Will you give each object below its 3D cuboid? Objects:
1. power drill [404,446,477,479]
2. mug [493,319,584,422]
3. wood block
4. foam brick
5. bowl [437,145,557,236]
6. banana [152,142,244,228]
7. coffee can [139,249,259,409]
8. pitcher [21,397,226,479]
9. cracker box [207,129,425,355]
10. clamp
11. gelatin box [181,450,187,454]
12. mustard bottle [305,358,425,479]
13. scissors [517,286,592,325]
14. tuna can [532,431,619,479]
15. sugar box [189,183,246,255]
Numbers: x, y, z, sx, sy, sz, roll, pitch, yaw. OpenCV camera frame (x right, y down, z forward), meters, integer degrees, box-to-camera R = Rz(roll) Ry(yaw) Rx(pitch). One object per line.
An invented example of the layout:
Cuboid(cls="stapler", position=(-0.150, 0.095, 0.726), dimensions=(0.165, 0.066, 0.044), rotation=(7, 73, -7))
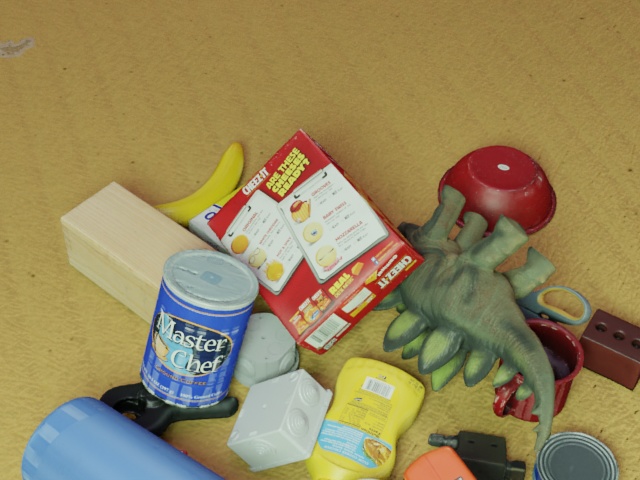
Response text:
Cuboid(cls="power drill", position=(0.125, 0.266, 1.000), dimensions=(0.057, 0.187, 0.185), rotation=(-31, 55, -8))
Cuboid(cls="mug", position=(0.231, 0.155, 1.181), dimensions=(0.093, 0.081, 0.117), rotation=(33, 53, 27))
Cuboid(cls="wood block", position=(-0.207, 0.028, 1.291), dimensions=(0.206, 0.090, 0.090), rotation=(32, 53, 26))
Cuboid(cls="foam brick", position=(0.341, 0.126, 1.232), dimensions=(0.078, 0.051, 0.052), rotation=(25, 49, 22))
Cuboid(cls="bowl", position=(0.240, -0.077, 1.427), dimensions=(0.162, 0.055, 0.162), rotation=(1, 46, -1))
Cuboid(cls="banana", position=(-0.157, -0.064, 1.405), dimensions=(0.197, 0.037, 0.069), rotation=(-35, 97, -38))
Cuboid(cls="coffee can", position=(-0.131, 0.095, 1.148), dimensions=(0.102, 0.140, 0.103), rotation=(13, 30, -8))
Cuboid(cls="pitcher", position=(-0.158, 0.250, 1.009), dimensions=(0.243, 0.149, 0.144), rotation=(29, 58, 28))
Cuboid(cls="cracker box", position=(-0.008, 0.002, 1.233), dimensions=(0.164, 0.072, 0.214), rotation=(-44, 55, 7))
Cuboid(cls="clamp", position=(-0.174, 0.183, 1.160), dimensions=(0.120, 0.039, 0.171), rotation=(25, 37, 25))
Cuboid(cls="gelatin box", position=(-0.188, 0.252, 1.114), dimensions=(0.089, 0.030, 0.073), rotation=(6, 45, 6))
Cuboid(cls="mustard bottle", position=(0.037, 0.216, 1.134), dimensions=(0.096, 0.058, 0.191), rotation=(21, 48, 12))
Cuboid(cls="scissors", position=(0.237, 0.084, 1.286), dimensions=(0.016, 0.096, 0.202), rotation=(6, 3, -42))
Cuboid(cls="tuna can", position=(0.268, 0.247, 1.125), dimensions=(0.086, 0.034, 0.086), rotation=(0, 46, -1))
Cuboid(cls="sugar box", position=(-0.074, -0.033, 1.385), dimensions=(0.093, 0.048, 0.176), rotation=(35, 54, 28))
